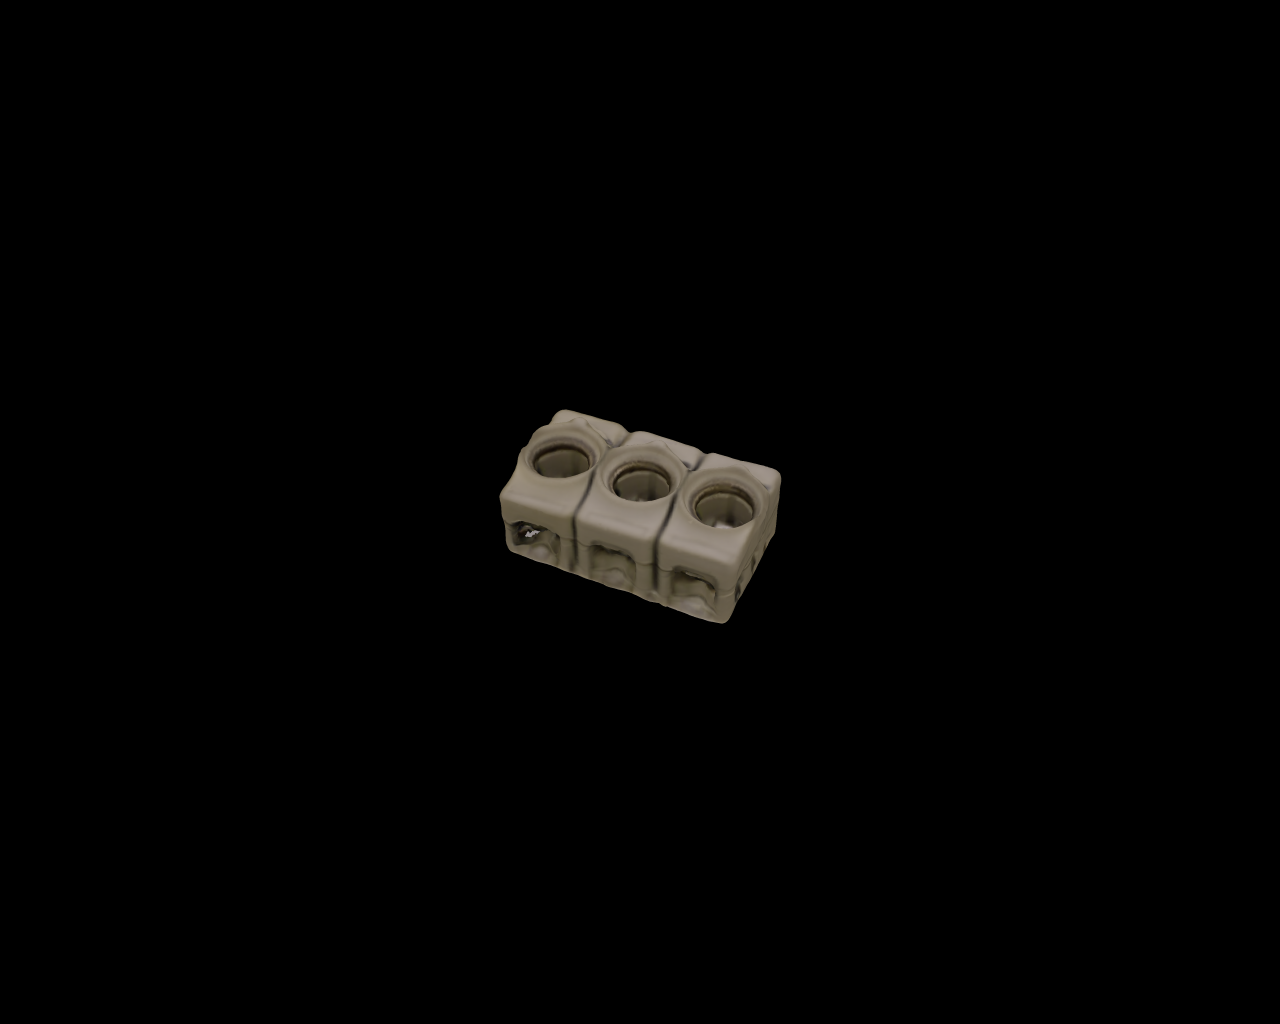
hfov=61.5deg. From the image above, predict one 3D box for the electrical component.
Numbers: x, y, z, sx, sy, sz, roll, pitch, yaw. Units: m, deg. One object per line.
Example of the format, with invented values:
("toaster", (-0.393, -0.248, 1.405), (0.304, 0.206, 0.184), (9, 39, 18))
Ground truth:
("electrical component", (0.001, -0.003, 0.650), (0.150, 0.061, 0.090), (17, 48, 16))
